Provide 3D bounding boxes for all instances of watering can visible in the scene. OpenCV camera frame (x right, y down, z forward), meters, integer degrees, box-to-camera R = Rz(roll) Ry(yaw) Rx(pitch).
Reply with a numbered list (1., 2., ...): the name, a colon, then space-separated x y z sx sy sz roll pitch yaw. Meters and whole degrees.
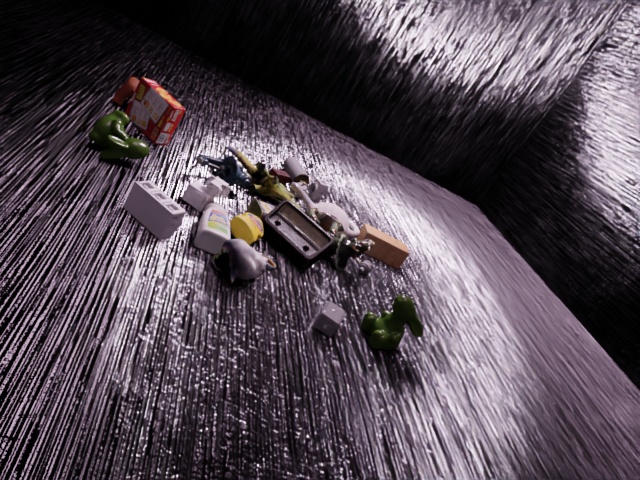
1. watering can: 0.006 -0.103 2.045 0.347 0.102 0.228 33 22 -1

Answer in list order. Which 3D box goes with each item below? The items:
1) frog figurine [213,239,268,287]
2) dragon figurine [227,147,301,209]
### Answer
1. frog figurine: -0.202 0.054 1.434 0.160 0.121 0.139 -8 24 -43
2. dragon figurine: -0.207 -0.227 2.076 0.417 0.121 0.240 50 11 34
